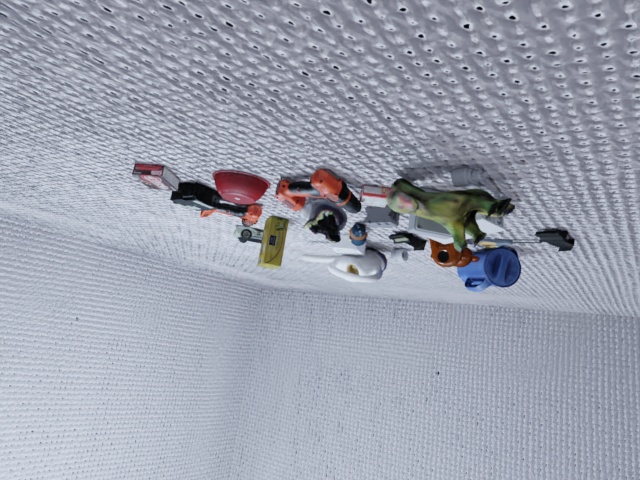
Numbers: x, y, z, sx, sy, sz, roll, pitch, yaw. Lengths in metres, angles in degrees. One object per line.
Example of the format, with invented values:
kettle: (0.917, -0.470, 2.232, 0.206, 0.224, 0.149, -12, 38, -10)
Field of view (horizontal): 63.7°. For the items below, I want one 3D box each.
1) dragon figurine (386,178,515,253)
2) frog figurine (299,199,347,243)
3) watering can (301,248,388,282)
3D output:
dragon figurine: (0.276, -0.091, 1.143, 0.245, 0.120, 0.413, 31, -156, 25)
frog figurine: (0.005, -0.075, 1.500, 0.137, 0.120, 0.162, 3, -155, -13)
watering can: (0.111, 0.087, 2.006, 0.350, 0.102, 0.226, 20, -155, 40)
